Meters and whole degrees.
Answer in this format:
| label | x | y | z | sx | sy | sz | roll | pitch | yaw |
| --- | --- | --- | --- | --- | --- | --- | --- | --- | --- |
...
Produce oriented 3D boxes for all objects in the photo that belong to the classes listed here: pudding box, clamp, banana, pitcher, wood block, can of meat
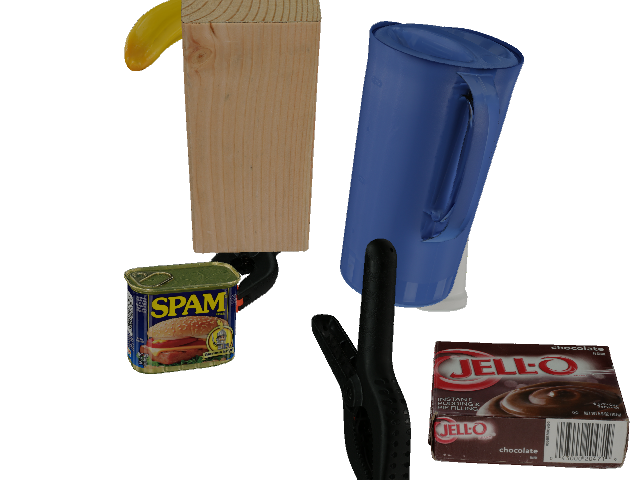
| label | x | y | z | sx | sy | sz | roll | pitch | yaw |
| --- | --- | --- | --- | --- | --- | --- | --- | --- | --- |
| pudding box | 0.124 | 0.097 | 0.649 | 0.113 | 0.039 | 0.090 | 3 | 24 | 6 |
| clamp | 0.041 | 0.113 | 0.854 | 0.036 | 0.210 | 0.165 | 0 | -33 | -19 |
| banana | -0.123 | -0.203 | 1.015 | 0.070 | 0.037 | 0.197 | 45 | 39 | 19 |
| pitcher | 0.091 | -0.061 | 0.943 | 0.145 | 0.243 | 0.149 | 21 | 27 | 21 |
| wood block | -0.051 | -0.094 | 0.774 | 0.090 | 0.206 | 0.090 | -1 | 44 | -4 |
| clamp | -0.073 | 0.016 | 1.226 | 0.120 | 0.039 | 0.171 | -6 | 41 | 6 |
| can of meat | -0.126 | 0.070 | 0.971 | 0.102 | 0.084 | 0.057 | -4 | 20 | -22 |

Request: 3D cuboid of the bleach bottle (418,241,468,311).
| label | x | y | z | sx | sy | sz | roll | pitch | yaw |
| --- | --- | --- | --- | --- | --- | --- | --- | --- | --- |
| bleach bottle | 0.136 | -0.053 | 1.199 | 0.068 | 0.251 | 0.102 | -1 | 24 | -12 |
